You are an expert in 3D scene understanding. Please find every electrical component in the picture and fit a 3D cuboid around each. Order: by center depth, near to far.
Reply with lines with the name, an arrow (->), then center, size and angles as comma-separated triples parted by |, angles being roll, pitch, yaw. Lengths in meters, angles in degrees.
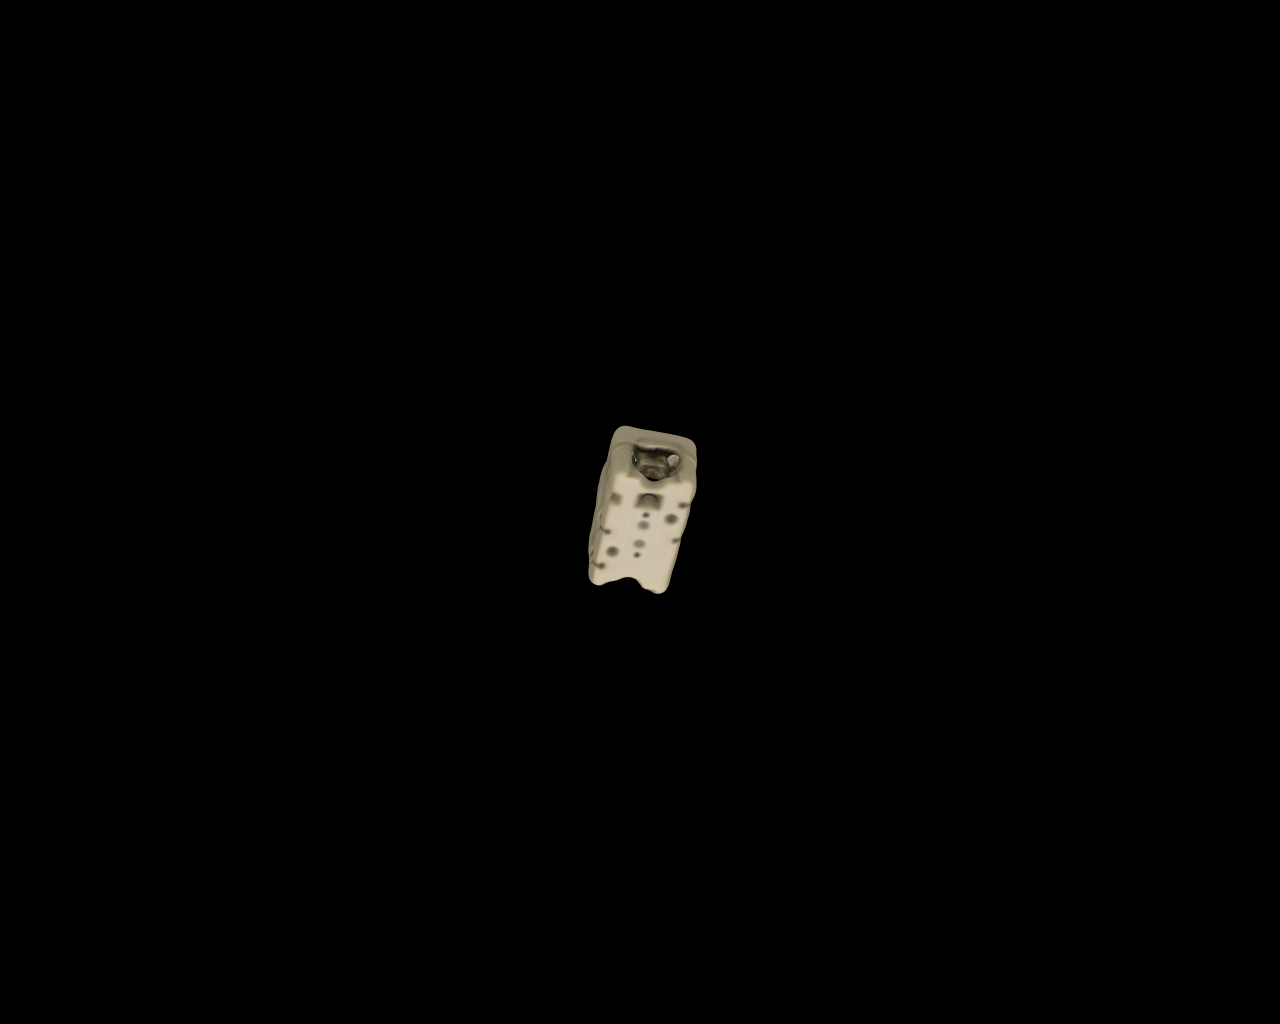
electrical component -> 0.001, -0.003, 0.650 | 0.050, 0.089, 0.056 | 9, 36, -7
